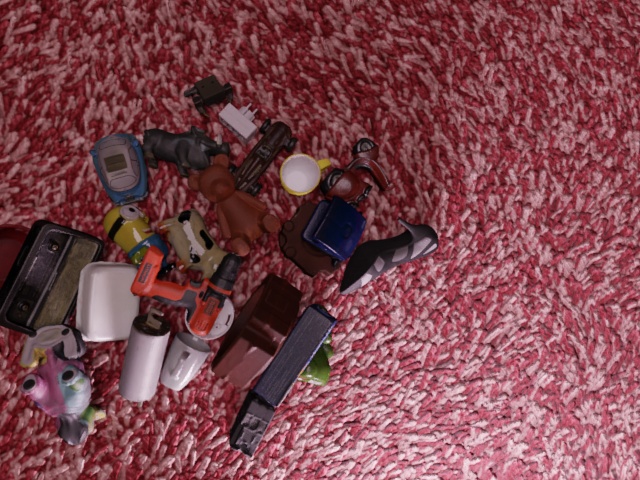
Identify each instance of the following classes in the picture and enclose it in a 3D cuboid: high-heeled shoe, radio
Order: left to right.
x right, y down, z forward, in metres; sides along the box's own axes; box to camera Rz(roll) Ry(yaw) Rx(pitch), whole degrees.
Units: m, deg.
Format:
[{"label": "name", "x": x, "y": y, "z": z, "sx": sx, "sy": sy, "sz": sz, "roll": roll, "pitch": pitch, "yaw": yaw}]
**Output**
[{"label": "radio", "x": -0.555, "y": 0.078, "z": 1.095, "sx": 0.131, "sy": 0.073, "sz": 0.229, "roll": 30, "pitch": 78, "yaw": -40}, {"label": "high-heeled shoe", "x": 0.163, "y": 0.053, "z": 1.244, "sx": 0.145, "sy": 0.086, "sz": 0.248, "roll": 37, "pitch": 99, "yaw": -33}]

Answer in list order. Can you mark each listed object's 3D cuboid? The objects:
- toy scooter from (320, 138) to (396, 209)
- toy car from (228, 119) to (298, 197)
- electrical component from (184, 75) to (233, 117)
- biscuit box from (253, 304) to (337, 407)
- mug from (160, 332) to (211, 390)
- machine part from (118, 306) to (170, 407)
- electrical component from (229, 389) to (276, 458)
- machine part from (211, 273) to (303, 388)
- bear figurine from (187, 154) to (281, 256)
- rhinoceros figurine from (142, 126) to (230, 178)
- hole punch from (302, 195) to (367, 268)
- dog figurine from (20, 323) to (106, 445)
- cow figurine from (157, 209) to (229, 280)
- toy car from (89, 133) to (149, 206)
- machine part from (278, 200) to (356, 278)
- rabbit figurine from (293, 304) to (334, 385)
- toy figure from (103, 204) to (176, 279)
[{"label": "toy scooter", "x": 0.096, "y": -0.137, "z": 1.238, "sx": 0.135, "sy": 0.075, "sz": 0.184, "roll": 43, "pitch": 76, "yaw": -3}, {"label": "toy car", "x": -0.136, "y": -0.186, "z": 1.222, "sx": 0.089, "sy": 0.053, "sz": 0.202, "roll": 38, "pitch": 79, "yaw": -5}, {"label": "electrical component", "x": -0.249, "y": -0.329, "z": 1.226, "sx": 0.102, "sy": 0.045, "sz": 0.078, "roll": -33, "pitch": 61, "yaw": -12}, {"label": "biscuit box", "x": -0.046, "y": 0.222, "z": 1.052, "sx": 0.063, "sy": 0.059, "sz": 0.202, "roll": 35, "pitch": 92, "yaw": 9}, {"label": "mug", "x": -0.290, "y": 0.263, "z": 1.129, "sx": 0.081, "sy": 0.109, "sz": 0.107, "roll": 27, "pitch": 95, "yaw": -10}, {"label": "machine part", "x": -0.360, "y": 0.240, "z": 1.096, "sx": 0.079, "sy": 0.079, "sz": 0.243, "roll": 16, "pitch": 112, "yaw": -6}, {"label": "electrical component", "x": -0.139, "y": 0.370, "z": 1.130, "sx": 0.058, "sy": 0.115, "sz": 0.134, "roll": 28, "pitch": 81, "yaw": -9}, {"label": "machine part", "x": -0.126, "y": 0.183, "z": 1.092, "sx": 0.087, "sy": 0.201, "sz": 0.201, "roll": 35, "pitch": 125, "yaw": -10}, {"label": "bear figurine", "x": -0.188, "y": -0.080, "z": 1.151, "sx": 0.120, "sy": 0.132, "sz": 0.195, "roll": -35, "pitch": 108, "yaw": -6}, {"label": "rhinoceros figurine", "x": -0.298, "y": -0.201, "z": 1.194, "sx": 0.190, "sy": 0.073, "sz": 0.112, "roll": 8, "pitch": 72, "yaw": -5}, {"label": "hole punch", "x": 0.037, "y": -0.024, "z": 1.157, "sx": 0.116, "sy": 0.092, "sz": 0.142, "roll": 30, "pitch": 76, "yaw": -10}, {"label": "dog figurine", "x": -0.502, "y": 0.294, "z": 1.071, "sx": 0.108, "sy": 0.219, "sz": 0.192, "roll": -14, "pitch": 48, "yaw": -12}, {"label": "cow figurine", "x": -0.254, "y": 0.023, "z": 1.169, "sx": 0.127, "sy": 0.085, "sz": 0.195, "roll": -28, "pitch": 88, "yaw": -4}, {"label": "toy car", "x": -0.432, "y": -0.158, "z": 1.151, "sx": 0.109, "sy": 0.103, "sz": 0.161, "roll": -15, "pitch": 85, "yaw": -8}, {"label": "machine part", "x": -0.003, "y": -0.004, "z": 1.218, "sx": 0.179, "sy": 0.056, "sz": 0.179, "roll": 1, "pitch": 84, "yaw": -9}, {"label": "rabbit figurine", "x": -0.026, "y": 0.213, "z": 1.158, "sx": 0.121, "sy": 0.159, "sz": 0.170, "roll": 9, "pitch": 68, "yaw": 3}, {"label": "toy figure", "x": -0.389, "y": 0.005, "z": 1.151, "sx": 0.089, "sy": 0.082, "sz": 0.180, "roll": -34, "pitch": 92, "yaw": -10}]
